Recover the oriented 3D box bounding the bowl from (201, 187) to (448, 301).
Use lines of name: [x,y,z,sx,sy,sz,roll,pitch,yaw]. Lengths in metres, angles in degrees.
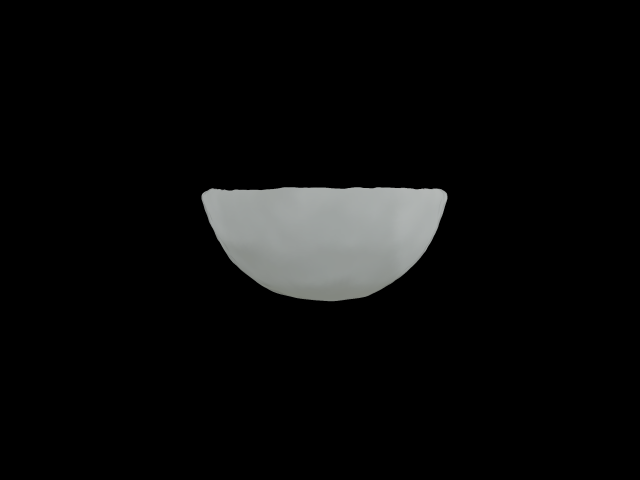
bowl: [0.004,0.001,0.400,0.167,0.075,0.167,0,3,0]
